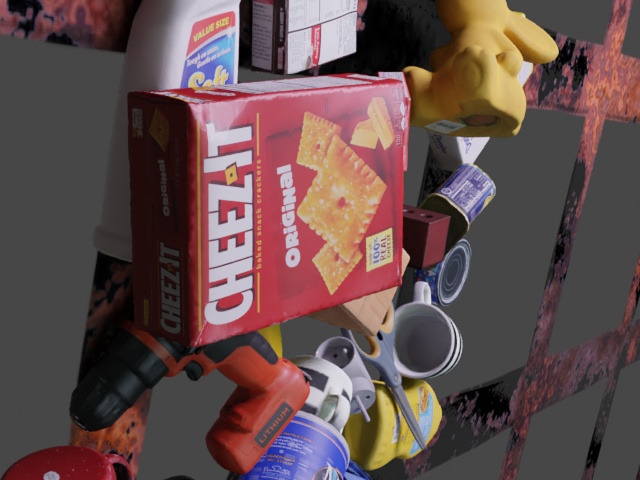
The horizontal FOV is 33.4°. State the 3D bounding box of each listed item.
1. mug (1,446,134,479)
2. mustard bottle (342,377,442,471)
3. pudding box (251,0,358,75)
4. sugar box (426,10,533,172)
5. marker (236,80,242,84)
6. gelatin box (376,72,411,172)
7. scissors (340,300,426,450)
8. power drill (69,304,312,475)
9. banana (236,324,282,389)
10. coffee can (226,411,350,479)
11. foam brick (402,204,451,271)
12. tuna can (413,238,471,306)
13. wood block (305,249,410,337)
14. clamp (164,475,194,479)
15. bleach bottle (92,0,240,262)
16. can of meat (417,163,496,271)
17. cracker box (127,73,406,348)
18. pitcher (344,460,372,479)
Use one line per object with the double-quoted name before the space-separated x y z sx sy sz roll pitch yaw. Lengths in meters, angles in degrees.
"mug" -0.176 0.197 0.768 0.117 0.093 0.081 -30 126 -48
"mustard bottle" 0.093 0.208 1.242 0.191 0.058 0.096 6 91 -59
"pudding box" -0.010 -0.192 0.889 0.113 0.039 0.090 -31 130 -51
"sugar box" 0.180 -0.169 1.206 0.176 0.048 0.093 -52 144 -25
"marker" -0.049 -0.098 0.892 0.020 0.020 0.121 -64 149 -13
"gelatin box" 0.069 -0.115 1.024 0.089 0.030 0.073 -92 -177 -65
"scissors" 0.081 0.131 1.164 0.201 0.016 0.096 54 46 -31
"power drill" -0.095 0.112 0.860 0.184 0.057 0.187 -49 137 -17
"banana" -0.064 0.084 0.945 0.069 0.037 0.198 -38 136 -44
"coffee can" -0.037 0.233 0.929 0.140 0.103 0.103 -71 158 -48
"foam brick" 0.088 -0.006 1.106 0.052 0.078 0.051 -18 119 -56
"tuna can" 0.145 0.035 1.263 0.086 0.034 0.086 -33 132 -47
"wood block" -0.006 0.002 0.945 0.090 0.090 0.206 -65 149 -15
"clamp" -0.103 0.257 0.948 0.209 0.036 0.164 48 39 -45
"bleach bottle" -0.103 -0.114 0.757 0.102 0.068 0.251 -12 113 -53
"can of meat" 0.139 -0.027 1.170 0.083 0.057 0.102 -43 172 -45
"cracker box" -0.029 -0.029 0.759 0.213 0.072 0.164 -14 110 -45
"pitcher" 0.052 0.306 1.095 0.242 0.145 0.149 30 73 -45
